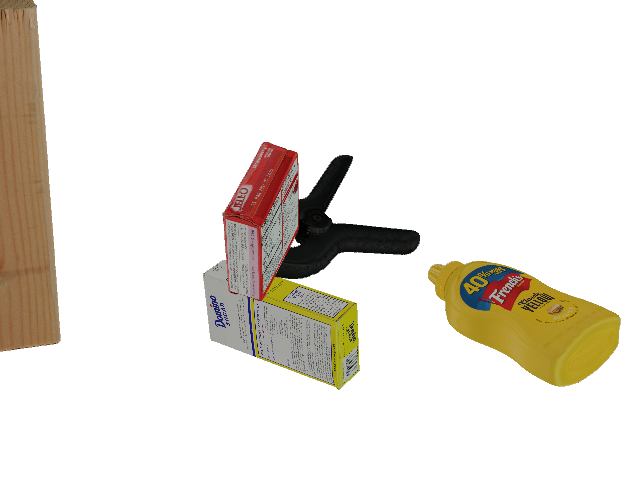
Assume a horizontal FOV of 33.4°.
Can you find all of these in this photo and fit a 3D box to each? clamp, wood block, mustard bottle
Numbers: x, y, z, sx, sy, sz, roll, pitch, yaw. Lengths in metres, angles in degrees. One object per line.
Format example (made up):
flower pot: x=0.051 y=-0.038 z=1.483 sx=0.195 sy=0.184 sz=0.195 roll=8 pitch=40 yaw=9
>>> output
clamp: x=-0.007 y=-0.019 z=0.965 sx=0.171 sy=0.039 sz=0.120 roll=-14 pitch=51 yaw=-27
wood block: x=-0.213 y=-0.043 z=0.638 sx=0.090 sy=0.206 sz=0.090 roll=-7 pitch=24 yaw=-20
mustard bottle: x=0.175 y=0.065 z=0.998 sx=0.096 sy=0.058 sz=0.192 roll=-27 pitch=37 yaw=-32

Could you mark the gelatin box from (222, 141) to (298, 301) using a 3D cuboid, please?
gelatin box: x=-0.041 y=-0.013 z=0.752 sx=0.030 sy=0.073 sz=0.089 roll=16 pitch=-37 yaw=12

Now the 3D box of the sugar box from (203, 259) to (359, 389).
sugar box: x=-0.043 y=0.088 z=1.150 sx=0.176 sy=0.093 sz=0.048 roll=19 pitch=38 yaw=31
